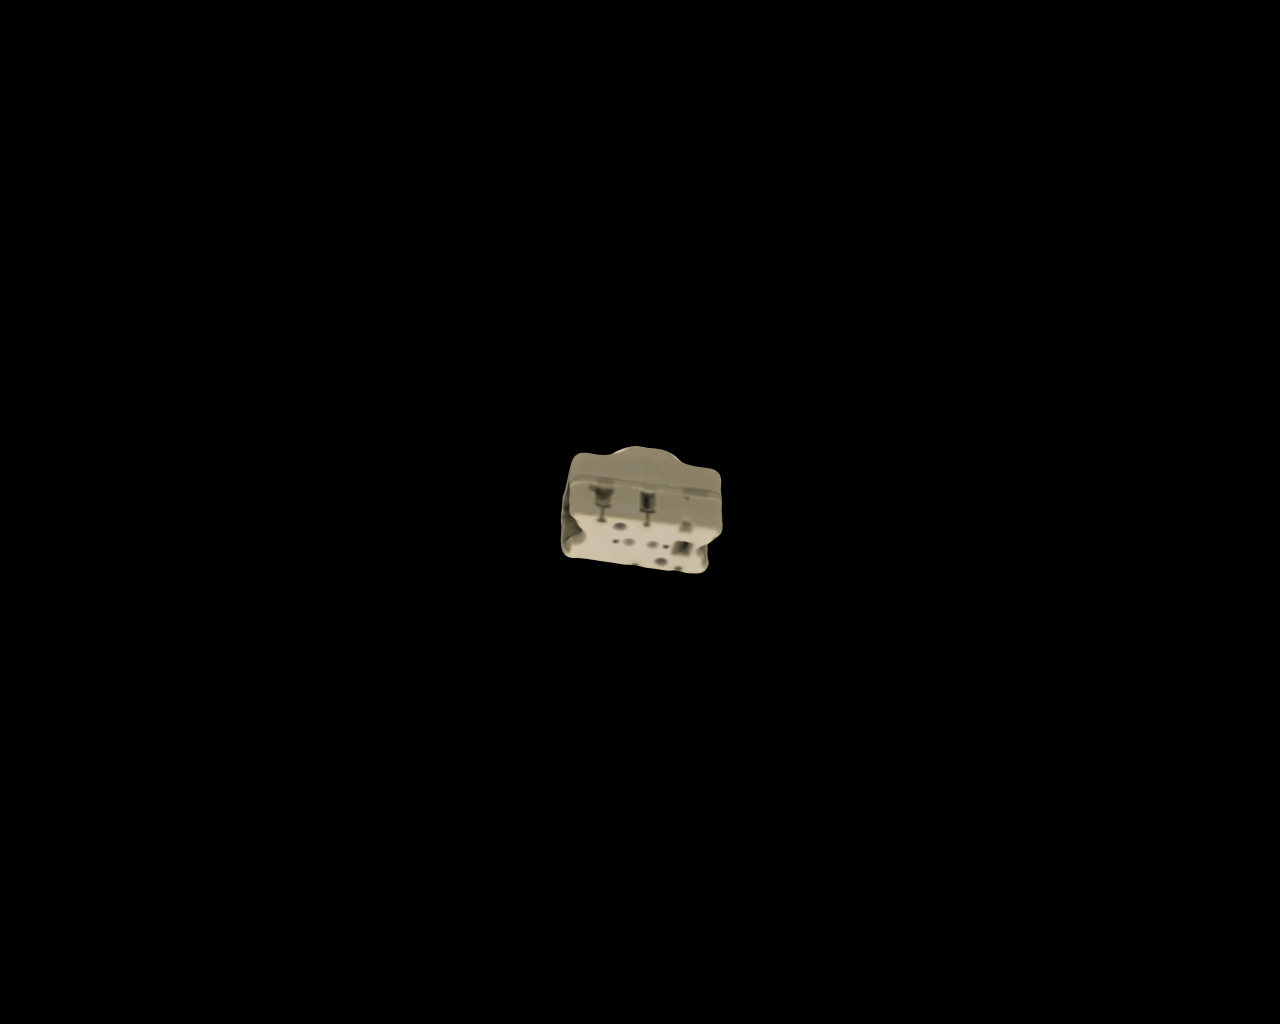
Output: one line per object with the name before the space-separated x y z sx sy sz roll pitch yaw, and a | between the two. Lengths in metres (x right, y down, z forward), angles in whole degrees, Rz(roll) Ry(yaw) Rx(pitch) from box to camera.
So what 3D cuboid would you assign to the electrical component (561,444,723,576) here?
electrical component | 0.001 -0.003 0.650 0.089 0.056 0.050 7 -39 -9
